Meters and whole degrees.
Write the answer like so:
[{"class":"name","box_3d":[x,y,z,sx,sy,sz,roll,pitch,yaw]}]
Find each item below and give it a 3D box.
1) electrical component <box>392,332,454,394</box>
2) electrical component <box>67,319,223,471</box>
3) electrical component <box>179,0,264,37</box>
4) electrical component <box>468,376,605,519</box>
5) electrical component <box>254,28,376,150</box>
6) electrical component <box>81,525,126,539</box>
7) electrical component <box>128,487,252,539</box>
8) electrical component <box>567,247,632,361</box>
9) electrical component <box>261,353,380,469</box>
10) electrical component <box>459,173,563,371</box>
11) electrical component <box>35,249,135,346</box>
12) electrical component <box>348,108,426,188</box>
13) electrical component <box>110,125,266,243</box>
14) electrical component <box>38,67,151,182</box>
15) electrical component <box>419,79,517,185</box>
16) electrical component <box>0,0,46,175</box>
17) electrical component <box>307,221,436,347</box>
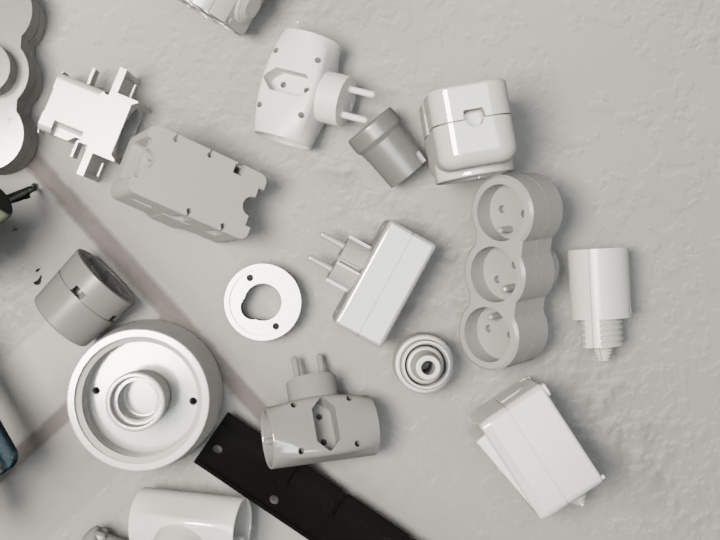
[{"class":"electrical component","box_3d":[0.046,0.067,0.764,0.043,0.062,0.043,0,90,-2]},{"class":"electrical component","box_3d":[-0.154,0.090,0.760,0.108,0.060,0.108,0,90,-2]},{"class":"electrical component","box_3d":[-0.102,-0.204,0.754,0.080,0.080,0.051,31,94,-1]},{"class":"electrical component","box_3d":[0.125,0.133,0.767,0.061,0.062,0.096,-33,91,-2]},{"class":"electrical component","box_3d":[-0.028,-0.124,0.767,0.079,0.043,0.077,17,89,17]},{"class":"electrical component","box_3d":[-0.174,0.213,0.767,0.062,0.048,0.048,22,89,-8]},{"class":"electrical component","box_3d":[-0.123,0.188,0.745,0.077,0.079,0.044,4,120,12]},{"class":"electrical component","box_3d":[0.174,0.025,0.778,0.043,0.043,0.081,-3,90,-2]},{"class":"electrical component","box_3d":[-0.032,0.098,0.769,0.077,0.043,0.079,-5,68,-16]},{"class":"electrical component","box_3d":[0.117,-0.001,0.769,0.052,0.074,0.138,16,106,41]},{"class":"electrical component","box_3d":[-0.196,0.021,0.763,0.047,0.055,0.055,-44,91,2]},{"class":"electrical component","box_3d":[0.021,-0.087,0.777,0.040,0.040,0.046,-40,96,-1]},{"class":"electrical component","box_3d":[-0.122,-0.058,0.753,0.089,0.056,0.050,24,77,-25]},{"class":"electrical component","box_3d":[-0.191,-0.107,0.770,0.064,0.042,0.081,22,88,2]},{"class":"electrical component","box_3d":[0.075,-0.093,0.749,0.054,0.095,0.059,-10,90,-1]},{"class":"electrical component","box_3d":[-0.258,-0.138,0.751,0.052,0.074,0.138,4,90,-2]},{"class":"electrical component","box_3d":[0.000,0.000,0.772,0.076,0.047,0.083,29,90,-5]}]
